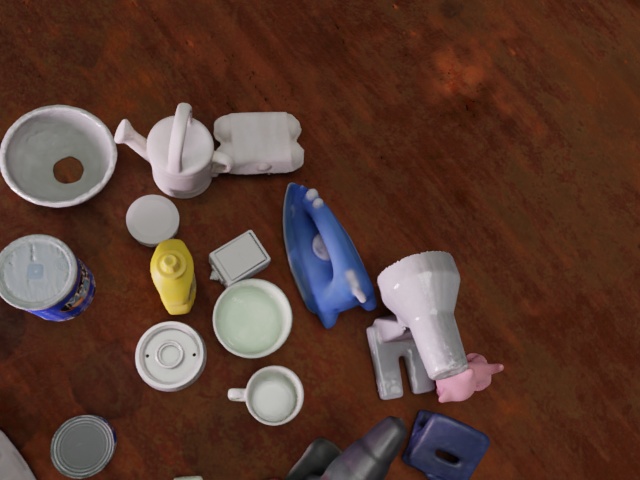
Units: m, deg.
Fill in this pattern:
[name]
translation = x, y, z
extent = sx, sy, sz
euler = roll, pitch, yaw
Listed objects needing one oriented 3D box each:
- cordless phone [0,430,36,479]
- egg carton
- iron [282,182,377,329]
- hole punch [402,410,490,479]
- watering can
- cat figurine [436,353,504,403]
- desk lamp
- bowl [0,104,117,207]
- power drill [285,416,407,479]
[cordless phone]
translation = -0.440, 0.318, 0.723
extent = 0.094, 0.185, 0.147
euler = -38, 86, -18
[egg carton]
translation = -0.103, -0.163, 0.976
extent = 0.150, 0.069, 0.107
euler = -5, 77, -13
[iron]
translation = 0.008, 0.003, 0.919
extent = 0.119, 0.141, 0.258
euler = -21, 81, -16
[hole punch]
translation = 0.199, 0.332, 0.901
extent = 0.109, 0.091, 0.101
euler = 26, 72, -4
[watering can]
translation = -0.222, -0.140, 0.880
extent = 0.173, 0.194, 0.101
euler = -9, 78, -13
[cat figurine]
translation = 0.234, 0.221, 0.923
extent = 0.128, 0.117, 0.067
euler = -11, 78, -14
[desk lamp]
translation = 0.151, 0.136, 0.877
extent = 0.118, 0.213, 0.203
euler = -8, 78, -13
[bowl]
translation = -0.402, -0.122, 0.901
extent = 0.167, 0.074, 0.167
euler = 3, 75, -11
[power drill]
translation = 0.018, 0.338, 0.801
extent = 0.075, 0.208, 0.230
euler = 40, 72, 1
